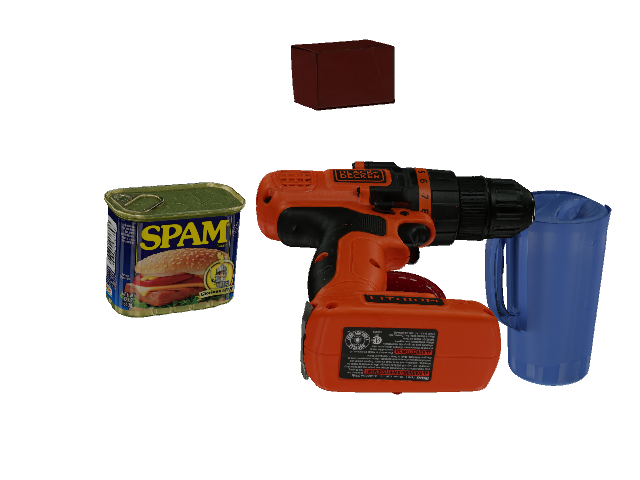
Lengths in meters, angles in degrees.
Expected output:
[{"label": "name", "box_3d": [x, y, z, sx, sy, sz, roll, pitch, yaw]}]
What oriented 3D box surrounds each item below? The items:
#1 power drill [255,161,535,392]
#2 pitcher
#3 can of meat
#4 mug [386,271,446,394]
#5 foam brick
[{"label": "power drill", "box_3d": [0.054, 0.014, 0.642, 0.184, 0.057, 0.187, -1, 30, -3]}, {"label": "pitcher", "box_3d": [0.296, 0.065, 1.399, 0.149, 0.243, 0.144, 4, 21, 15]}, {"label": "can of meat", "box_3d": [-0.111, 0.007, 0.806, 0.101, 0.084, 0.058, -6, 25, -28]}, {"label": "mug", "box_3d": [0.070, 0.094, 0.991, 0.093, 0.081, 0.117, -1, 33, -4]}, {"label": "foam brick", "box_3d": [0.020, -0.145, 0.931, 0.078, 0.051, 0.053, -8, 20, -23]}]
